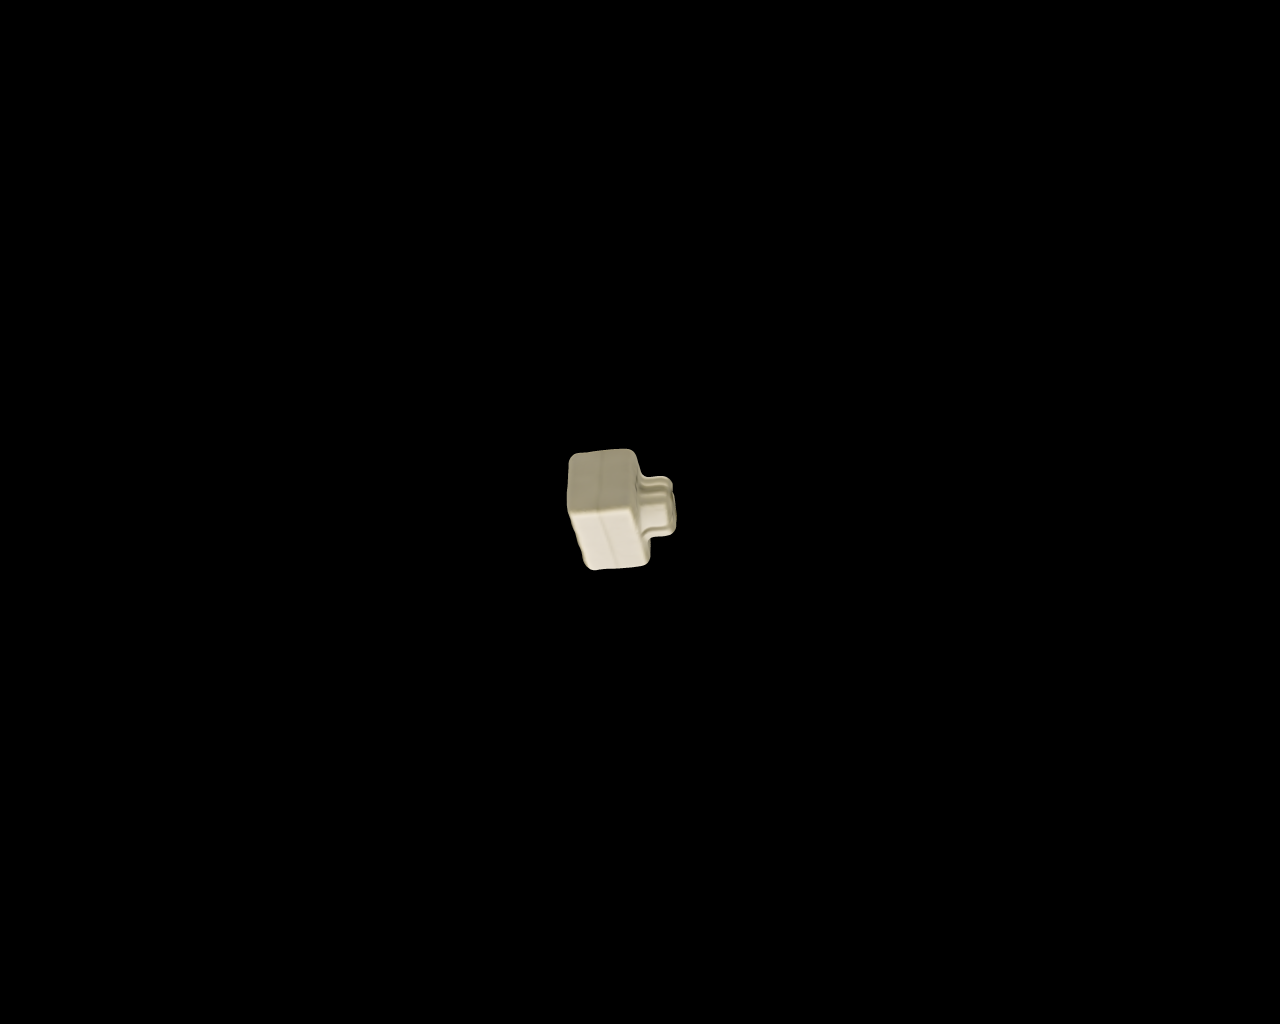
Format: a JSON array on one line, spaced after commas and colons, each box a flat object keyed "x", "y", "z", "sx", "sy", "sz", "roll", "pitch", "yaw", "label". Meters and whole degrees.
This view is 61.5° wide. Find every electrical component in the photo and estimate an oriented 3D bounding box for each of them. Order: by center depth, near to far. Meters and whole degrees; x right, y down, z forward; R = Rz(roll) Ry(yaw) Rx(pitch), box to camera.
[{"x": 0.001, "y": -0.003, "z": 0.650, "sx": 0.077, "sy": 0.047, "sz": 0.065, "roll": -5, "pitch": -36, "yaw": 8, "label": "electrical component"}]
